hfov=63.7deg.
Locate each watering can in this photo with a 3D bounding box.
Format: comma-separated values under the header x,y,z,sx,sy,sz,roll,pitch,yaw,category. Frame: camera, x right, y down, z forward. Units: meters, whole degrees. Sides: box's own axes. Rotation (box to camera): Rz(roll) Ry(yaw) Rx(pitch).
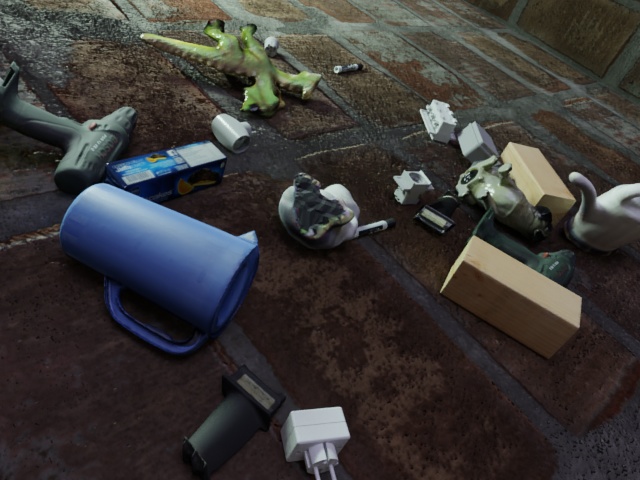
x,y,z,sx,sy,sz,roll,pitch,yaw,category
0.620,-0.060,1.114,0.347,0.106,0.220,10,148,-16,watering can

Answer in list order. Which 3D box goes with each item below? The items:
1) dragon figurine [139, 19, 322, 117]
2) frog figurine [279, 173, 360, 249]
x,y,z,sx,sy,sz,roll,pitch,yaw,category
-0.178,-0.380,1.181,0.247,0.413,0.119,58,141,25,dragon figurine
0.003,-0.045,0.903,0.138,0.123,0.159,18,-179,9,frog figurine
